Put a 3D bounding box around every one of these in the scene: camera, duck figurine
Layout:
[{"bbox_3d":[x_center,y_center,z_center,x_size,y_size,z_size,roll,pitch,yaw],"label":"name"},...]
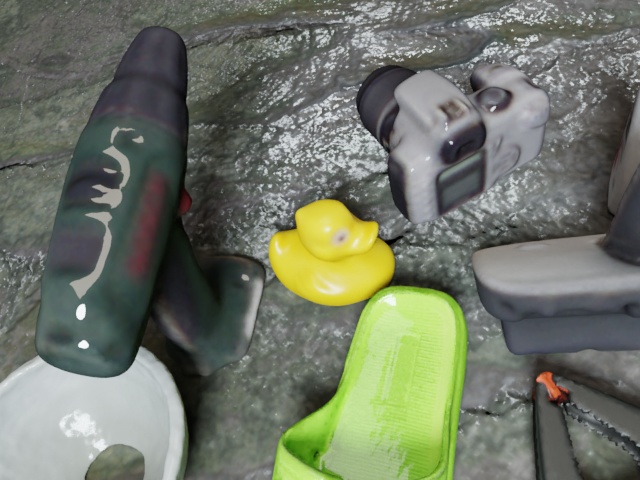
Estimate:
[{"bbox_3d":[0.102,-0.110,0.499,0.143,0.101,0.136,-30,54,-7],"label":"camera"},{"bbox_3d":[0.004,0.002,0.456,0.104,0.086,0.077,6,58,18],"label":"duck figurine"}]

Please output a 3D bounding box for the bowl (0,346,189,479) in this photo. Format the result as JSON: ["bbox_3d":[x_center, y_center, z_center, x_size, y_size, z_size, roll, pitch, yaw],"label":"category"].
[{"bbox_3d":[-0.159,0.157,0.397,0.167,0.075,0.167,-7,55,10],"label":"bowl"}]

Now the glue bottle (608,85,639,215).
[{"bbox_3d":[0.241,-0.092,0.407,0.037,0.173,0.078,9,59,20],"label":"glue bottle"}]

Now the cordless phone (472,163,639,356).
[{"bbox_3d":[0.172,-0.005,0.357,0.147,0.185,0.094,-9,54,8],"label":"cordless phone"}]

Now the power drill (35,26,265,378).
[{"bbox_3d":[-0.108,-0.001,0.409,0.075,0.209,0.229,0,56,14],"label":"power drill"}]
